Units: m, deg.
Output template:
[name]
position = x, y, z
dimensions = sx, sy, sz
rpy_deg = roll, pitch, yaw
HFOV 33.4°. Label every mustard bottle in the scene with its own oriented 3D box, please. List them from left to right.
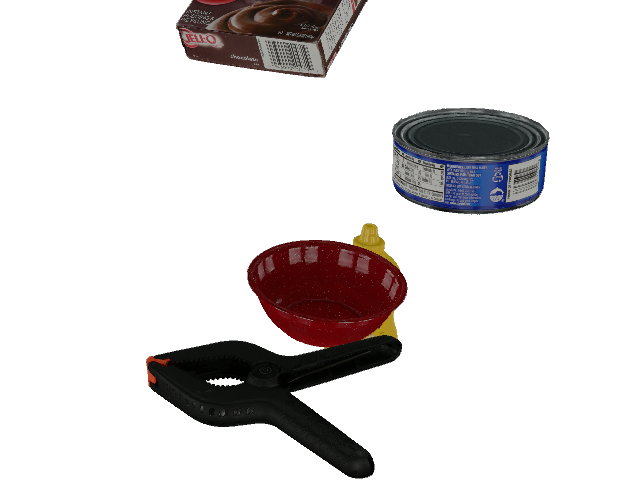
[mustard bottle]
position = 0.058, 0.069, 1.392
dimensions = 0.096, 0.192, 0.058
rpy_deg = -4, 24, -16

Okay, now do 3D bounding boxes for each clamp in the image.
[clamp]
position = -0.037, 0.115, 0.873
dimensions = 0.210, 0.036, 0.164
rpy_deg = 10, 31, 16

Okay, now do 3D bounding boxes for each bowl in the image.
[bowl]
position = 0.005, 0.061, 1.082
dimensions = 0.162, 0.055, 0.162
rpy_deg = 4, 28, -2

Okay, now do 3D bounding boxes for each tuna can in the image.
[tuna can]
position = 0.082, -0.045, 0.594
dimensions = 0.086, 0.034, 0.086
rpy_deg = 0, 24, 0

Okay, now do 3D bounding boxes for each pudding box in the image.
[pudding box]
position = -0.033, -0.165, 0.766
dimensions = 0.114, 0.090, 0.039
rpy_deg = 13, -35, 19
